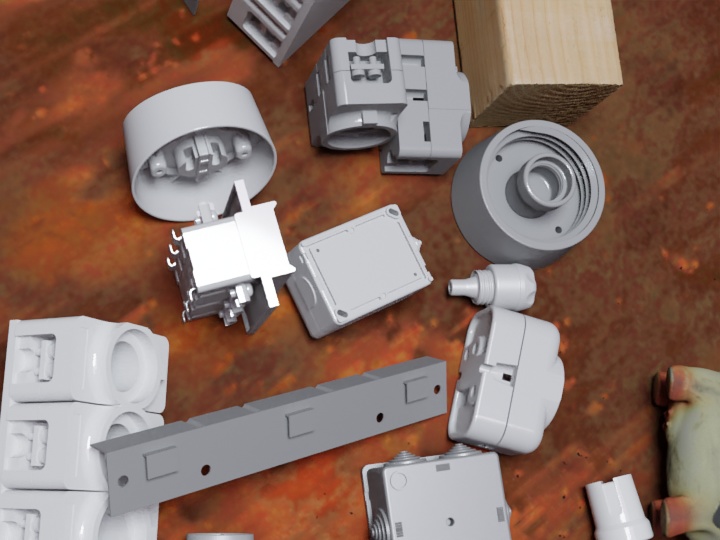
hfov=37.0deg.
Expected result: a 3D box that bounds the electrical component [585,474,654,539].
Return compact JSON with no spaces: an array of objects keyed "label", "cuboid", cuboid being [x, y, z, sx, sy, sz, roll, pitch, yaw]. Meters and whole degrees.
[{"label":"electrical component","cuboid":[0.184,0.173,0.770,0.040,0.040,0.046,-9,75,-17]}]

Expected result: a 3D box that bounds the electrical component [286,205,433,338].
[{"label":"electrical component","cuboid":[0.000,0.000,0.750,0.096,0.061,0.061,-24,85,-27]}]

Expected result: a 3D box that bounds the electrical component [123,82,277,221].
[{"label":"electrical component","cuboid":[-0.108,-0.080,0.719,0.099,0.099,0.064,-13,75,-17]}]

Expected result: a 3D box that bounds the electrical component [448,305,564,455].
[{"label":"electrical component","cuboid":[0.105,0.080,0.761,0.059,0.054,0.095,17,74,-11]}]

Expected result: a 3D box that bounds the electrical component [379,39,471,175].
[{"label":"electrical component","cuboid":[0.046,-0.119,0.791,0.056,0.050,0.089,0,78,-15]}]

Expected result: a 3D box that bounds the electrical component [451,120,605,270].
[{"label":"electrical component","cuboid":[0.128,-0.058,0.794,0.108,0.060,0.108,3,77,-14]}]

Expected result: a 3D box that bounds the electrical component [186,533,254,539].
[{"label":"electrical component","cuboid":[-0.108,0.206,0.681,0.079,0.043,0.077,3,77,-14]}]

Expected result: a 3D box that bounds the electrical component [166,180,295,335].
[{"label":"electrical component","cuboid":[-0.086,-0.001,0.691,0.063,0.121,0.078,-14,82,-15]}]

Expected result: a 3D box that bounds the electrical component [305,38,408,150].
[{"label":"electrical component","cuboid":[-0.004,-0.119,0.756,0.050,0.089,0.055,-4,79,-16]}]

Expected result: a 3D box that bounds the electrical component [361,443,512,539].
[{"label":"electrical component","cuboid":[0.054,0.171,0.730,0.100,0.048,0.099,-5,79,-16]}]

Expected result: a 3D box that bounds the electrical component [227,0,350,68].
[{"label":"electrical component","cuboid":[-0.034,-0.215,0.737,0.062,0.150,0.089,44,71,-4]}]

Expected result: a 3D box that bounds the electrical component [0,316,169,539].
[{"label":"electrical component","cuboid":[-0.165,0.109,0.654,0.062,0.089,0.150,-5,76,26]}]

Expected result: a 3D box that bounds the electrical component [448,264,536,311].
[{"label":"electrical component","cuboid":[0.095,0.013,0.784,0.061,0.035,0.035,0,78,-12]}]
